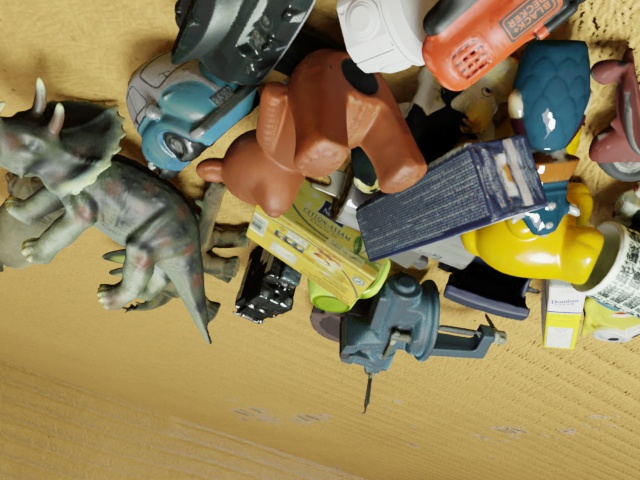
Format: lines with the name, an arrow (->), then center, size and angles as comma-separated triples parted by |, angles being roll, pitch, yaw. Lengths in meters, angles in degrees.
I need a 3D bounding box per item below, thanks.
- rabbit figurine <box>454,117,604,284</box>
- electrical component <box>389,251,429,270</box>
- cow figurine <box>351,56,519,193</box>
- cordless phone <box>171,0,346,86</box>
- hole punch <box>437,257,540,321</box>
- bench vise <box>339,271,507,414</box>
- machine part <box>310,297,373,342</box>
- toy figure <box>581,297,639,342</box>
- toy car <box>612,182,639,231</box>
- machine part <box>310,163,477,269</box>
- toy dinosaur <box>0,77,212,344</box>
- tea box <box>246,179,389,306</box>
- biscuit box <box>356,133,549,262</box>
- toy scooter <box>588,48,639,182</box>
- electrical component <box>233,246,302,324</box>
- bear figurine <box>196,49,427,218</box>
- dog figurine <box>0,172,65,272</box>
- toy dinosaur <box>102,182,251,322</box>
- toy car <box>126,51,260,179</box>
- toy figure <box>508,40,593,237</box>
rabbit figurine -> 0.200, -0.058, 0.533 | 0.163, 0.122, 0.173 | 11, 137, 22
electrical component -> 0.106, -0.002, 0.709 | 0.102, 0.045, 0.078 | 23, 121, -21
cow figurine -> 0.099, -0.102, 0.485 | 0.167, 0.098, 0.068 | -20, 130, 44
cordless phone -> -0.018, -0.179, 0.443 | 0.184, 0.089, 0.146 | 15, 151, -25
hole punch -> 0.222, 0.063, 0.712 | 0.142, 0.092, 0.115 | 13, 154, 14
bench vise -> 0.154, 0.147, 0.810 | 0.241, 0.129, 0.223 | 8, 121, -5
machine part -> 0.068, 0.139, 0.947 | 0.179, 0.056, 0.179 | 11, 151, 6
toy figure -> 0.369, 0.057, 0.662 | 0.082, 0.089, 0.179 | 4, 141, 30
toy car -> 0.402, -0.026, 0.533 | 0.202, 0.056, 0.073 | 9, 156, 10
machine part -> 0.102, -0.029, 0.625 | 0.243, 0.079, 0.079 | 21, 149, -12
toy dinosaur -> -0.232, -0.026, 0.661 | 0.192, 0.131, 0.404 | -43, 127, 10
tea box -> -0.001, -0.002, 0.678 | 0.170, 0.068, 0.098 | 34, 149, 0
biscuit box -> 0.102, -0.030, 0.479 | 0.059, 0.062, 0.203 | -15, 176, -24
toy scooter -> 0.291, -0.110, 0.419 | 0.135, 0.075, 0.184 | 35, 149, -30
electrical component -> -0.070, 0.055, 0.802 | 0.058, 0.115, 0.134 | 25, 150, -22
bear figurine -> -0.023, -0.068, 0.473 | 0.120, 0.132, 0.196 | 10, 146, -38
dog figurine -> -0.384, -0.037, 0.730 | 0.121, 0.172, 0.191 | 23, 158, -38
toy dinosaur -> -0.238, 0.041, 0.869 | 0.198, 0.105, 0.471 | 27, 139, -8
toy car -> -0.141, -0.134, 0.541 | 0.103, 0.109, 0.162 | 52, 150, -16
toy figure -> 0.184, -0.080, 0.435 | 0.064, 0.058, 0.154 | 7, 112, 20
